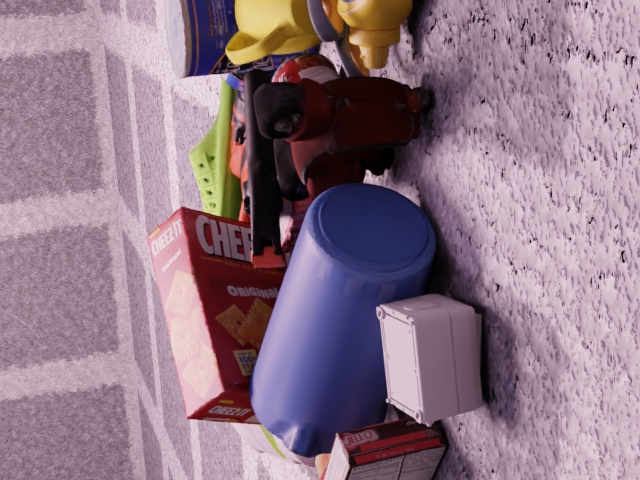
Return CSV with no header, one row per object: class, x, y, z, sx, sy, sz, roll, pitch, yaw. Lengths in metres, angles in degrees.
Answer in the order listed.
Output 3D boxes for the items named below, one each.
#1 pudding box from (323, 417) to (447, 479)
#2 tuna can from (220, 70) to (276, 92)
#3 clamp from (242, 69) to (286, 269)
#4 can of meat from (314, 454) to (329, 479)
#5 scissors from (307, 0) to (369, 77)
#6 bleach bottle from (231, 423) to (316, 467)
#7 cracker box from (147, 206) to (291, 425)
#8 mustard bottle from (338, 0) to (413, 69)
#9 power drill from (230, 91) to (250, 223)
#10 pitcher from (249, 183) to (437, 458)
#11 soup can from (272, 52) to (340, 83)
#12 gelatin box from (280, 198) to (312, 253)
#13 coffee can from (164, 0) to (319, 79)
pudding box,0.053,0.199,0.925,0.114,0.090,0.039,101,155,-48
tuna can,-0.073,-0.205,1.174,0.034,0.086,0.086,132,129,-71
clamp,-0.053,-0.051,0.973,0.210,0.036,0.164,-100,7,-60
can of meat,0.027,0.216,1.079,0.102,0.057,0.084,113,143,-61
scissors,0.021,-0.193,0.925,0.096,0.016,0.201,62,-162,-17
bleach bottle,-0.039,0.226,1.264,0.102,0.068,0.251,52,164,-14
cracker box,-0.077,0.082,1.103,0.072,0.163,0.214,-38,55,33
mustard bottle,0.043,-0.229,0.829,0.096,0.058,0.192,-130,36,-64
power drill,-0.069,-0.096,1.228,0.184,0.057,0.187,99,167,-47
pitcher,0.022,0.062,0.933,0.149,0.144,0.243,56,147,33
soup can,0.000,-0.121,1.001,0.102,0.068,0.068,-116,24,-45
gelatin box,-0.001,-0.021,1.038,0.089,0.073,0.030,115,144,-60
coffee can,-0.082,-0.223,1.101,0.103,0.140,0.103,172,90,-74
